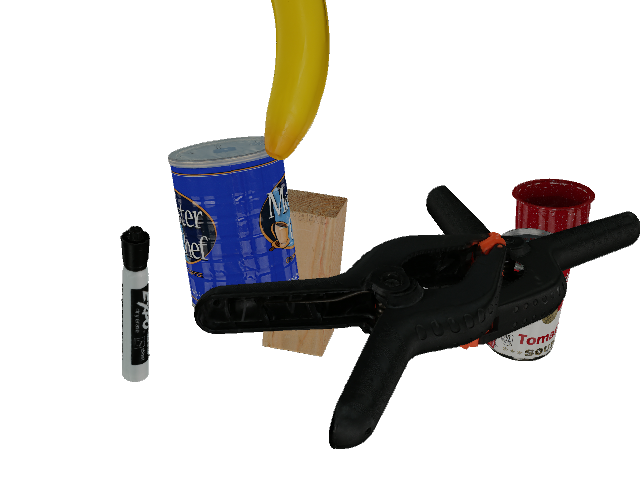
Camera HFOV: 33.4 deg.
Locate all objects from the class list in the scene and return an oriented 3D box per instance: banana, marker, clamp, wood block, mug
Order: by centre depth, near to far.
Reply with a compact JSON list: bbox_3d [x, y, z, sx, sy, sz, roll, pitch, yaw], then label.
[{"bbox_3d":[0.036,0.041,0.534,0.171,0.039,0.120,-18,45,-24],"label":"clamp"},{"bbox_3d":[-0.126,0.044,0.725,0.020,0.121,0.020,5,32,-3],"label":"marker"},{"bbox_3d":[-0.028,-0.155,0.745,0.070,0.198,0.037,-18,-12,8],"label":"banana"},{"bbox_3d":[0.123,0.012,0.760,0.165,0.036,0.209,12,28,26],"label":"clamp"},{"bbox_3d":[0.276,-0.021,1.244,0.093,0.081,0.117,20,33,40],"label":"mug"},{"bbox_3d":[-0.023,0.044,1.486,0.090,0.206,0.090,9,22,8],"label":"wood block"}]

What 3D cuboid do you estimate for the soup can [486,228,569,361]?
[{"bbox_3d":[0.185,0.049,0.962,0.068,0.102,0.068,2,34,-2],"label":"soup can"}]

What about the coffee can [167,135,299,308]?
[{"bbox_3d":[-0.077,-0.016,0.966,0.103,0.140,0.103,-7,15,2],"label":"coffee can"}]
